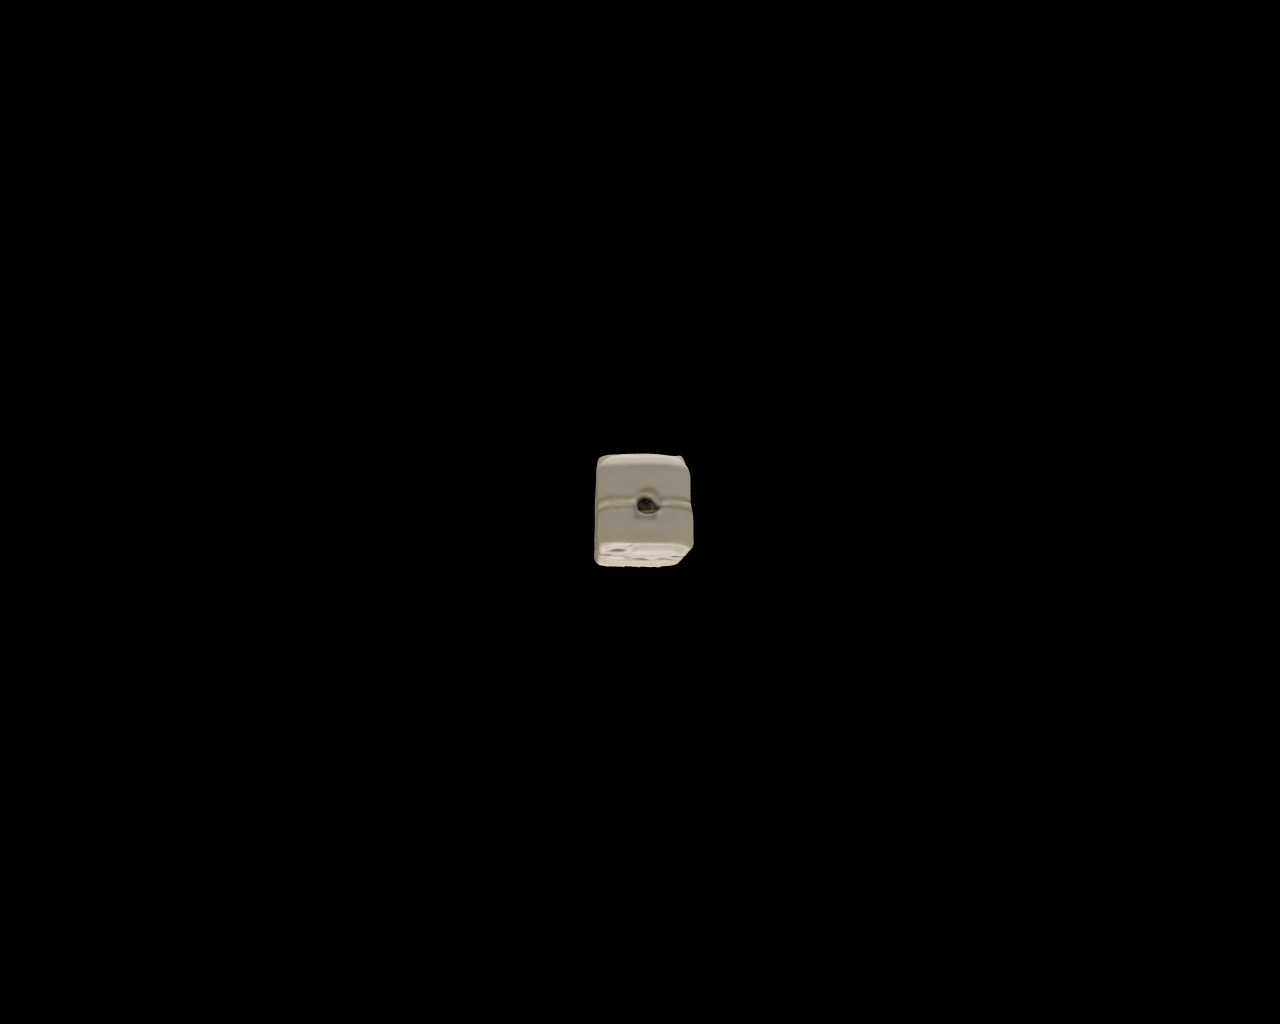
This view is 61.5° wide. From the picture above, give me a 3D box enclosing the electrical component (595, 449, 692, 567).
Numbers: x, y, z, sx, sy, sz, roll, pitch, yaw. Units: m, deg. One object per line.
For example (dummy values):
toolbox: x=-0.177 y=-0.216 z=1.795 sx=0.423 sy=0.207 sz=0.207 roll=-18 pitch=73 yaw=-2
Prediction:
electrical component: x=0.001 y=-0.003 z=0.650 sx=0.054 sy=0.059 sz=0.095 roll=1 pitch=-11 yaw=-4
